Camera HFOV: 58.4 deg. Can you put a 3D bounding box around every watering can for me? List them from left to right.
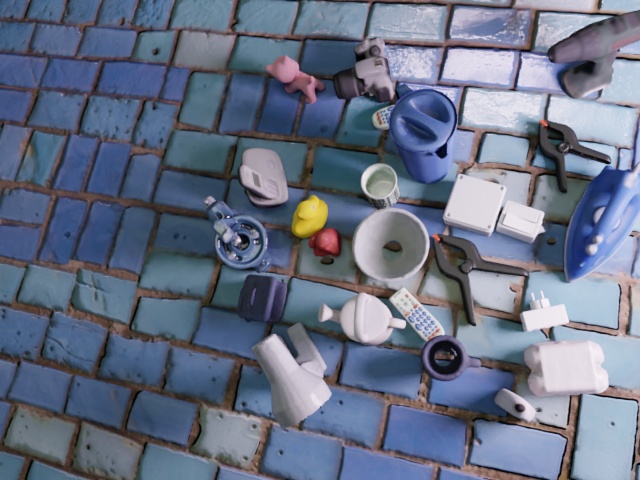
[{"bbox_3d":[0.085,0.164,1.184,0.172,0.194,0.101,-16,74,9],"label":"watering can"}]

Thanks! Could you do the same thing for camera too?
[{"bbox_3d":[0.097,-0.400,1.363,0.136,0.101,0.143,-12,75,10],"label":"camera"}]

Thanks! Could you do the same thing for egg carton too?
[{"bbox_3d":[0.486,0.254,1.136,0.150,0.069,0.107,-8,75,11],"label":"egg carton"}]

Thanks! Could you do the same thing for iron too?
[{"bbox_3d":[0.570,-0.036,1.147,0.118,0.142,0.258,28,85,18],"label":"iron"}]

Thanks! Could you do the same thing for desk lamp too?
[{"bbox_3d":[-0.060,0.274,1.181,0.118,0.214,0.203,-33,72,4],"label":"desk lamp"}]

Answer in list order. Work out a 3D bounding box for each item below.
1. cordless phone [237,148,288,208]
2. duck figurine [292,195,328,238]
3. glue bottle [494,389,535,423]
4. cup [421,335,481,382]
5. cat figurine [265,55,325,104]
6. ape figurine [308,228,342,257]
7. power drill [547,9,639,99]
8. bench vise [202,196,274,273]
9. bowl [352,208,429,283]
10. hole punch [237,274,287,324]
[{"bbox_3d":[-0.145,-0.158,1.317,0.094,0.185,0.147,-18,74,9],"label":"cordless phone"},{"bbox_3d":[-0.031,-0.057,1.320,0.077,0.086,0.104,34,86,18],"label":"duck figurine"},{"bbox_3d":[0.376,0.318,1.092,0.078,0.173,0.037,30,85,18],"label":"glue bottle"},{"bbox_3d":[0.268,0.245,1.175,0.117,0.095,0.092,5,78,14],"label":"cup"},{"bbox_3d":[-0.062,-0.401,1.391,0.127,0.118,0.067,28,85,18],"label":"cat figurine"},{"bbox_3d":[0.012,0.005,1.292,0.077,0.092,0.076,39,88,18],"label":"ape figurine"},{"bbox_3d":[0.571,-0.384,1.193,0.229,0.209,0.075,-25,73,6],"label":"power drill"},{"bbox_3d":[-0.212,-0.017,1.281,0.207,0.220,0.121,30,85,18],"label":"bench vise"},{"bbox_3d":[0.158,0.017,1.265,0.167,0.075,0.167,-3,76,12],"label":"bowl"},{"bbox_3d":[-0.138,0.135,1.297,0.101,0.091,0.109,8,79,15],"label":"hole punch"}]
